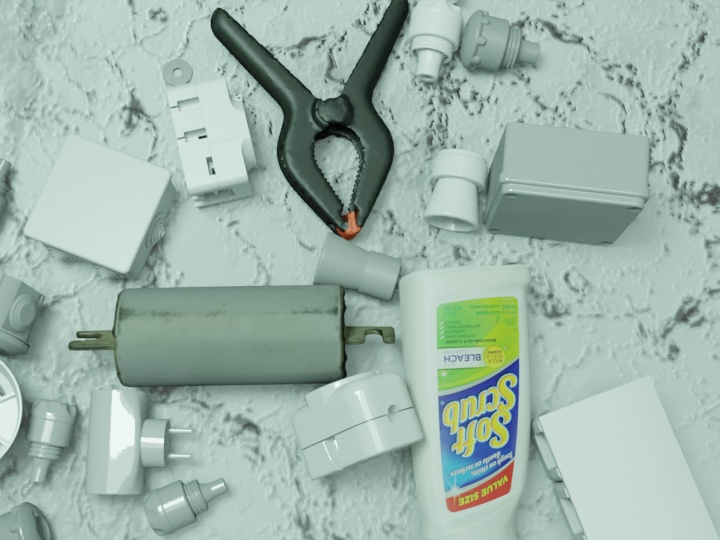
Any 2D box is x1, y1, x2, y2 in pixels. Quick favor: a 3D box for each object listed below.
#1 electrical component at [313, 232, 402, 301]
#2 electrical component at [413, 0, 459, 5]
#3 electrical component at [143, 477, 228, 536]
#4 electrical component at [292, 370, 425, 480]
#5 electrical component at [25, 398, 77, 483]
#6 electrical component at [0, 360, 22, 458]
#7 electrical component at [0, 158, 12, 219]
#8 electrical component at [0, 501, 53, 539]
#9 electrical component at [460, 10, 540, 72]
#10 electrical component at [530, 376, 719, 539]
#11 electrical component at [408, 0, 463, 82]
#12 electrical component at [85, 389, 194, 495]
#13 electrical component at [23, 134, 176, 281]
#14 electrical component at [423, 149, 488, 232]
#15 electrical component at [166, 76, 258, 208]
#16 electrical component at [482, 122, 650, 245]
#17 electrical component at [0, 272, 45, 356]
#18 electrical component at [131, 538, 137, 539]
[{"bbox_3d":[0.000,0.000,0.842,0.065,0.044,0.044,17,78,-1],"label":"electrical component"},{"bbox_3d":[0.047,-0.265,0.894,0.079,0.043,0.077,5,76,-3],"label":"electrical component"},{"bbox_3d":[-0.129,0.173,0.807,0.061,0.035,0.035,-22,79,-7],"label":"electrical component"},{"bbox_3d":[-0.005,0.111,0.789,0.054,0.095,0.059,-10,75,-40],"label":"electrical component"},{"bbox_3d":[-0.237,0.130,0.816,0.035,0.035,0.061,11,81,2],"label":"electrical component"},{"bbox_3d":[-0.301,0.108,0.802,0.099,0.064,0.099,3,77,-13],"label":"electrical component"},{"bbox_3d":[-0.296,-0.060,0.856,0.035,0.035,0.061,22,77,4],"label":"electrical component"},{"bbox_3d":[-0.263,0.203,0.796,0.062,0.048,0.048,-21,79,2],"label":"electrical component"},{"bbox_3d":[0.115,-0.183,0.879,0.062,0.048,0.048,12,78,-5],"label":"electrical component"},{"bbox_3d":[0.196,0.166,0.796,0.089,0.061,0.150,-20,79,-4],"label":"electrical component"},{"bbox_3d":[0.060,-0.186,0.879,0.043,0.043,0.062,10,80,2],"label":"electrical component"},{"bbox_3d":[-0.165,0.130,0.811,0.079,0.043,0.077,1,78,-1],"label":"electrical component"},{"bbox_3d":[-0.201,-0.047,0.846,0.100,0.048,0.099,21,79,4],"label":"electrical component"},{"bbox_3d":[0.076,-0.063,0.853,0.045,0.045,0.055,11,78,2],"label":"electrical component"},{"bbox_3d":[-0.115,-0.103,0.857,0.056,0.050,0.089,-13,79,-3],"label":"electrical component"},{"bbox_3d":[0.155,-0.064,0.821,0.109,0.108,0.056,6,76,1],"label":"electrical component"},{"bbox_3d":[-0.283,0.030,0.814,0.080,0.080,0.051,17,73,3],"label":"electrical component"},{"bbox_3d":[-0.179,0.228,0.791,0.043,0.043,0.062,35,79,7],"label":"electrical component"}]
